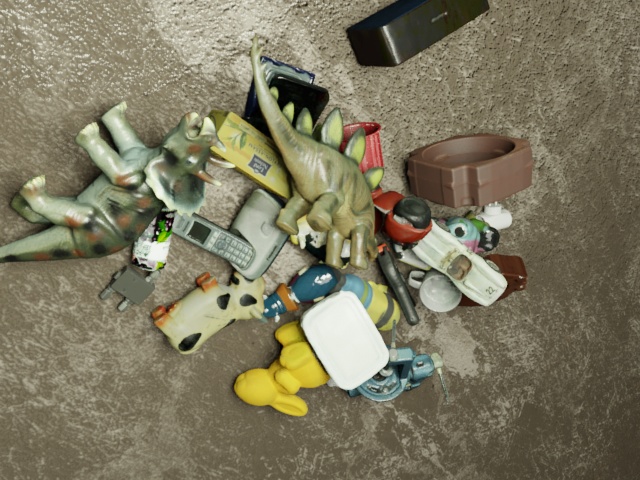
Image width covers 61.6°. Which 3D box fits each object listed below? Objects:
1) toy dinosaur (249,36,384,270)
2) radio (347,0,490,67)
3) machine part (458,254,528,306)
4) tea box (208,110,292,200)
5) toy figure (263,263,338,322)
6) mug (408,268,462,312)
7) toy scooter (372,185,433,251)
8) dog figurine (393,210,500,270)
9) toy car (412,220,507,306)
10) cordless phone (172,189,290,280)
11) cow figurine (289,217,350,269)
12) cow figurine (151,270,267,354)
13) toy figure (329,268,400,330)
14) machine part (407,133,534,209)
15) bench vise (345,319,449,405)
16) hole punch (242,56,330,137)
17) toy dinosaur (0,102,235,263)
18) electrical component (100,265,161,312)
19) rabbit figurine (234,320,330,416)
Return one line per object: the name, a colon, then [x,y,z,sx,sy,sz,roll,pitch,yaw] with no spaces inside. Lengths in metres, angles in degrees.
toy dinosaur: [0.007,-0.094,0.844,0.470,0.105,0.198,48,53,-50]
radio: [0.169,-0.385,0.942,0.229,0.131,0.073,-34,119,-17]
machine part: [0.364,0.093,1.182,0.179,0.056,0.179,-8,151,-5]
tea box: [-0.111,-0.138,0.881,0.169,0.098,0.068,31,88,-31]
toy figure: [-0.042,0.100,1.004,0.154,0.064,0.057,-29,149,4]
mug: [0.238,0.090,1.118,0.110,0.107,0.080,10,110,11]
toy scooter: [0.127,-0.037,1.016,0.075,0.184,0.135,-30,143,-35]
dog figurine: [0.272,-0.008,1.137,0.219,0.192,0.108,-22,117,-60]
toy car: [0.253,0.039,1.001,0.073,0.202,0.056,-57,166,28]
cordless phone: [-0.146,-0.031,0.896,0.184,0.089,0.146,27,115,-17]
cow figurine: [-0.004,-0.004,1.001,0.167,0.068,0.098,17,102,-31]
cow figurine: [-0.176,0.121,0.930,0.195,0.086,0.127,-37,113,-18]
toy figure: [0.084,0.123,1.070,0.082,0.089,0.180,-41,129,20]
machine part: [0.289,-0.136,1.042,0.201,0.201,0.087,-20,115,-23]
bench vise: [0.159,0.262,1.098,0.224,0.129,0.240,-3,151,-1]
hole punch: [-0.061,-0.233,0.898,0.142,0.092,0.115,8,131,-34]
toy dinosaur: [-0.301,-0.050,0.765,0.405,0.131,0.192,-40,108,10]
electrical component: [-0.306,0.072,0.872,0.094,0.021,0.063,-43,121,4]
rabbit figurine: [-0.076,0.258,1.028,0.173,0.122,0.162,-28,127,-4]
